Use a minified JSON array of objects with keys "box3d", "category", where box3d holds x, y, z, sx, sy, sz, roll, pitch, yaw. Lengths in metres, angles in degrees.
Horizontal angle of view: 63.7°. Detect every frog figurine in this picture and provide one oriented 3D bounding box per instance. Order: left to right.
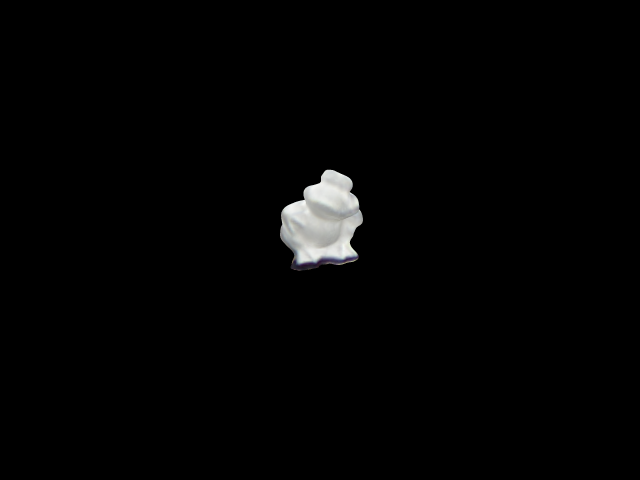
[{"box3d":[0.003,-0.043,0.850,0.137,0.157,0.125,1,21,4],"category":"frog figurine"}]
